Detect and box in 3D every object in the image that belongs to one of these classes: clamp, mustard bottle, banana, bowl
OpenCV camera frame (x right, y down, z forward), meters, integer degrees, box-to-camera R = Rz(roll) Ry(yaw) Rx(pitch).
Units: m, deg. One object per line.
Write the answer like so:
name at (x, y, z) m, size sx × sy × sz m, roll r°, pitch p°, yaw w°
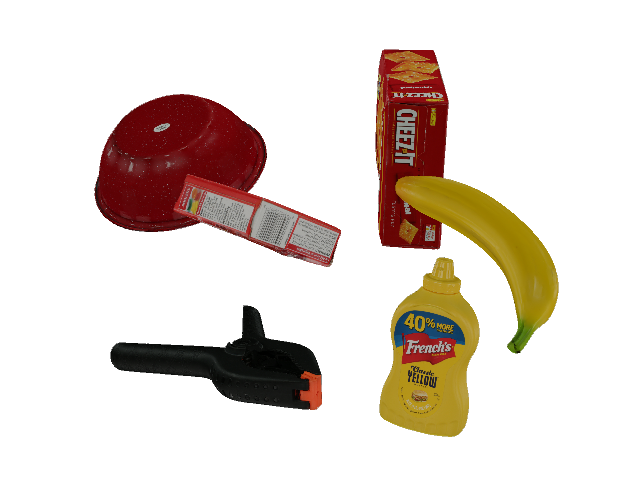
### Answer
clamp at (-0.065, 0.105, 0.964) m, size 0.210 × 0.036 × 0.164 m, roll 12°, pitch 22°, yaw 41°
mustard bottle at (0.123, 0.113, 1.168) m, size 0.096 × 0.192 × 0.058 m, roll 12°, pitch 14°, yaw 22°
banana at (0.131, 0.001, 0.835) m, size 0.069 × 0.037 × 0.198 m, roll -17°, pitch 46°, yaw -16°
bowl at (-0.132, -0.081, 0.945) m, size 0.162 × 0.055 × 0.162 m, roll -9°, pitch 42°, yaw 8°

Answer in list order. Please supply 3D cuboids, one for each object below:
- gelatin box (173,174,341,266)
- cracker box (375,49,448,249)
gelatin box at (-0.041, -0.012, 0.710) m, size 0.073 × 0.030 × 0.089 m, roll 20°, pitch -1°, yaw 39°
cracker box at (0.098, -0.108, 1.188) m, size 0.072 × 0.164 × 0.213 m, roll 1°, pitch 24°, yaw 2°
